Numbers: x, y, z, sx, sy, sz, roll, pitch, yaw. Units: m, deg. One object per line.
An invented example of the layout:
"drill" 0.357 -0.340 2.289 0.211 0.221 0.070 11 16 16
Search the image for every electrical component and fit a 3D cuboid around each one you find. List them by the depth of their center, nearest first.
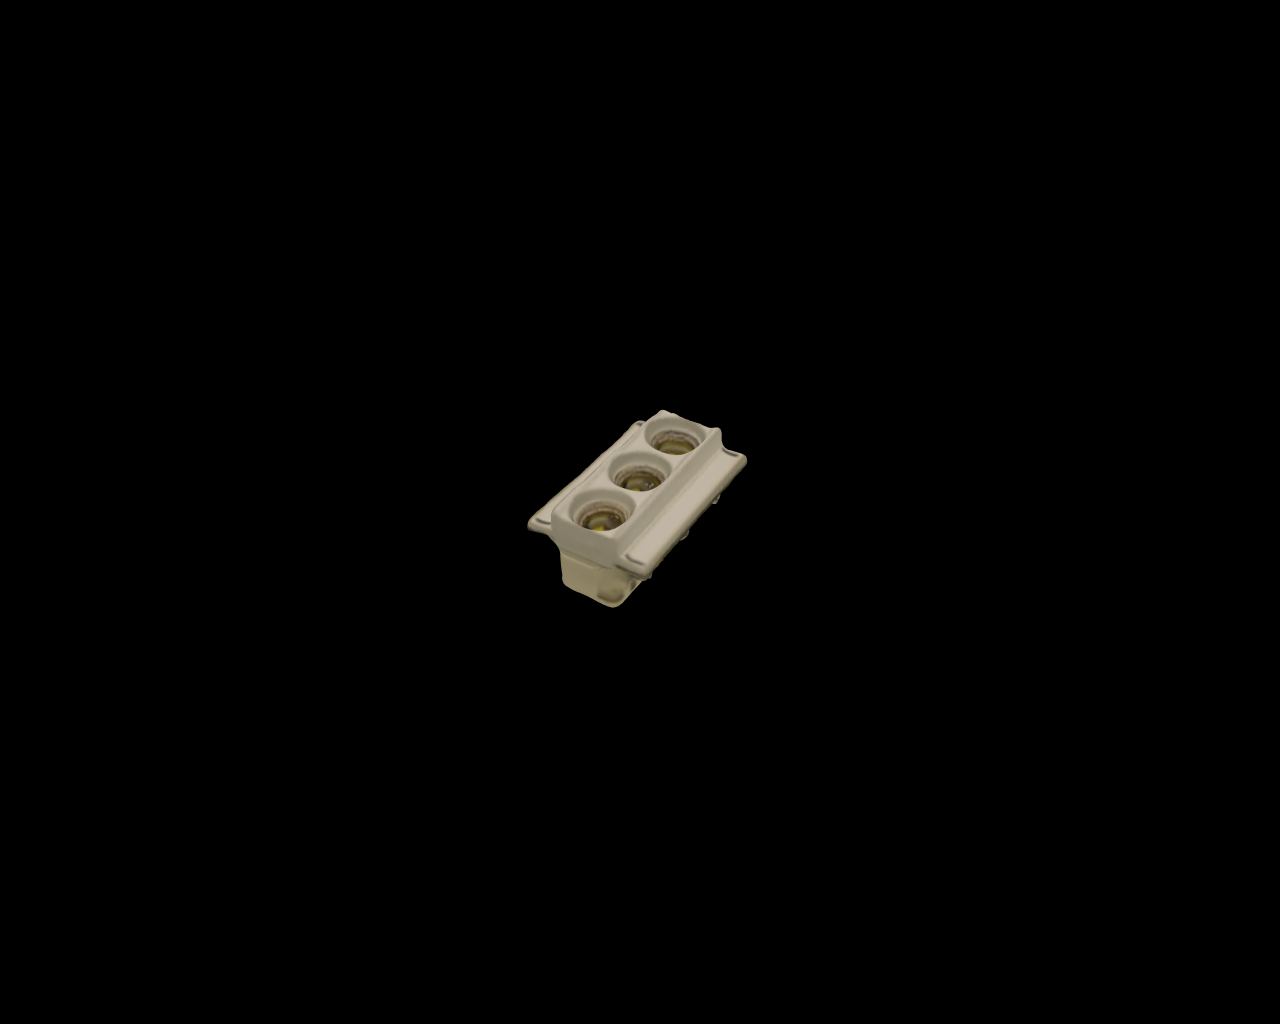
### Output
"electrical component" 0.001 -0.003 0.650 0.079 0.063 0.121 22 45 23
